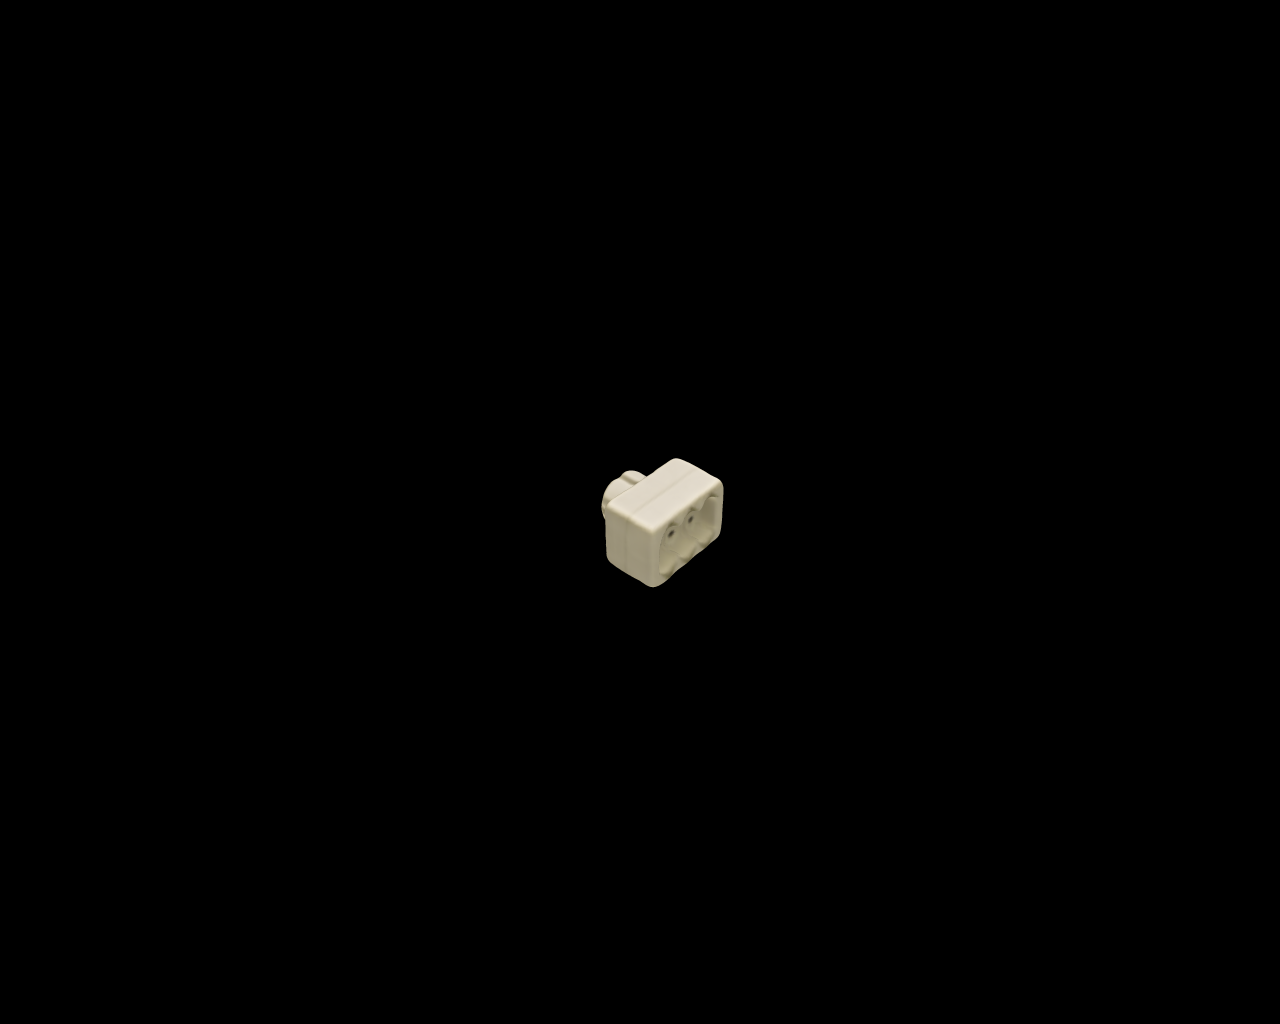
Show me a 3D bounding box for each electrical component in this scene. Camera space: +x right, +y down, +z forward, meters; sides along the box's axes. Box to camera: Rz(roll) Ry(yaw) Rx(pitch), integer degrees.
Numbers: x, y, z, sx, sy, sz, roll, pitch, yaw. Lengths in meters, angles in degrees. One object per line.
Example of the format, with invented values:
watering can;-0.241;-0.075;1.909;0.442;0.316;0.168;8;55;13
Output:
electrical component;0.001;-0.003;0.650;0.077;0.047;0.066;31;49;31
